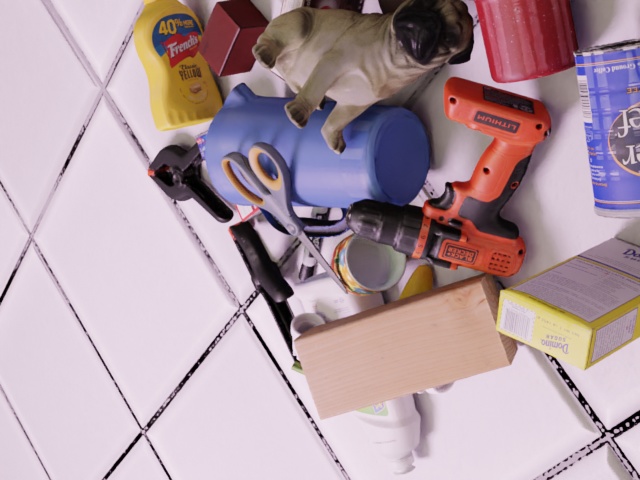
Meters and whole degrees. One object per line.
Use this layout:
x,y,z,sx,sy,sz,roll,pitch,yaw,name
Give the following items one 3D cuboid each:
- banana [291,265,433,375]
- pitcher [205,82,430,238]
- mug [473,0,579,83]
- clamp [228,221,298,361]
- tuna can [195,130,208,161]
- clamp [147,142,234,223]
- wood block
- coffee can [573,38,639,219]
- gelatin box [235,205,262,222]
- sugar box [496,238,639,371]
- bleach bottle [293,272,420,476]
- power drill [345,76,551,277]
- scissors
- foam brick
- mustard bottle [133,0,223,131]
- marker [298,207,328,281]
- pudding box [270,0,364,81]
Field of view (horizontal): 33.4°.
0.061,0.111,1.193,0.198,0.037,0.069,-38,92,9,banana
0.001,-0.086,1.188,0.243,0.149,0.145,8,76,43,pitcher
0.185,-0.192,0.977,0.117,0.093,0.081,-146,41,-72,mug
-0.066,0.045,1.328,0.164,0.036,0.210,81,163,-57,clamp
-0.108,-0.125,1.315,0.086,0.085,0.034,-14,95,49,tuna can
-0.177,-0.097,1.437,0.172,0.039,0.120,20,117,42,clamp
0.090,0.109,1.113,0.206,0.090,0.091,-19,90,17,wood block
0.273,-0.097,0.895,0.103,0.102,0.140,1,105,47,coffee can
-0.086,-0.070,1.340,0.073,0.030,0.089,67,155,4,gelatin box
0.243,0.052,0.929,0.093,0.175,0.048,26,120,40,sugar box
0.054,0.157,1.263,0.103,0.067,0.251,-15,95,46,bleach bottle
0.131,-0.060,1.041,0.184,0.057,0.188,14,121,-3,power drill
-0.025,-0.030,1.151,0.202,0.016,0.096,43,142,2,scissors
-0.104,-0.246,1.291,0.053,0.051,0.078,52,136,22,foam brick
-0.186,-0.239,1.348,0.058,0.096,0.191,-8,98,49,mustard bottle
-0.009,0.002,1.305,0.020,0.020,0.121,36,128,33,marker
-0.002,-0.231,1.155,0.039,0.089,0.114,36,128,36,pudding box
